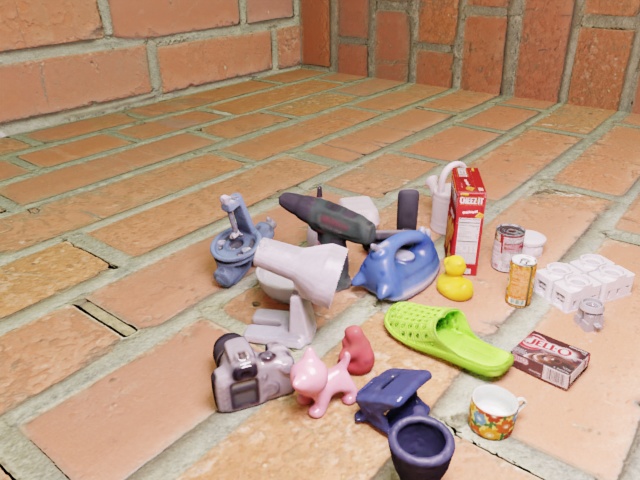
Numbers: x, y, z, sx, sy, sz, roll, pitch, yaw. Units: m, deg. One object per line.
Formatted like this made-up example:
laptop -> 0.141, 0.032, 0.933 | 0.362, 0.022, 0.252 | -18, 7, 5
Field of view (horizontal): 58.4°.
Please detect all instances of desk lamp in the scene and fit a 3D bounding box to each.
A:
desk lamp -> -0.047, 0.098, 1.099 | 0.203, 0.214, 0.118 | 4, 27, 10

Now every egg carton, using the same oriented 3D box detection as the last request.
egg carton -> 0.105, -0.070, 1.586 | 0.107, 0.069, 0.150 | -5, 27, -9

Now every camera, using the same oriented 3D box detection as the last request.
camera -> -0.128, 0.211, 1.004 | 0.143, 0.101, 0.136 | -11, 29, -20

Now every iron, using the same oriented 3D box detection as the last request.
iron -> 0.193, 0.036, 1.294 | 0.259, 0.141, 0.118 | -24, 35, -37

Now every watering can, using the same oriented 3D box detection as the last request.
watering can -> 0.347, -0.120, 1.540 | 0.172, 0.194, 0.101 | 20, 34, 35

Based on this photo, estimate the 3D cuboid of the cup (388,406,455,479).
cup -> 0.141, 0.305, 0.817 | 0.091, 0.095, 0.118 | 1, 27, 5

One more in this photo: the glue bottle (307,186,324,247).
glue bottle -> -0.001, -0.054, 1.443 | 0.037, 0.173, 0.078 | 19, 33, 34

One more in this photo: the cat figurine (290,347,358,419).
cat figurine -> 0.001, 0.227, 0.950 | 0.128, 0.118, 0.067 | -17, 31, -29

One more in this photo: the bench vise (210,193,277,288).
bench vise -> -0.184, -0.024, 1.337 | 0.121, 0.220, 0.207 | 6, 28, 13

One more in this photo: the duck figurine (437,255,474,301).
duck figurine -> 0.302, 0.078, 1.270 | 0.077, 0.086, 0.104 | -7, 28, -12

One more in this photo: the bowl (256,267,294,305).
bowl -> -0.057, 0.095, 1.260 | 0.167, 0.075, 0.167 | -1, 27, 1

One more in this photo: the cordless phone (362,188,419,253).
cordless phone -> 0.175, -0.043, 1.403 | 0.147, 0.185, 0.094 | -2, 27, -2

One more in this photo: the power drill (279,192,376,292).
power drill -> 0.012, 0.005, 1.288 | 0.229, 0.208, 0.076 | 10, 29, 21

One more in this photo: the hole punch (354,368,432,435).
hole punch -> 0.117, 0.251, 0.929 | 0.100, 0.091, 0.109 | 21, 34, 37

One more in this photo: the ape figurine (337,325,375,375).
ape figurine -> 0.063, 0.194, 1.041 | 0.078, 0.092, 0.075 | -23, 34, -37
